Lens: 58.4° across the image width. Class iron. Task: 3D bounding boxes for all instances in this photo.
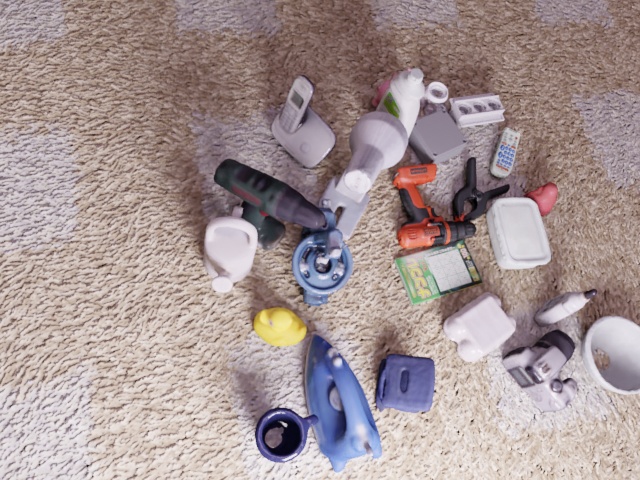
[{"bbox_3d":[0.038,0.283,1.050,0.119,0.141,0.258,-14,72,-17],"label":"iron"}]

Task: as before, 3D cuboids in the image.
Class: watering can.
[{"bbox_3d":[-0.168,0.013,1.085,0.101,0.194,0.173,-10,71,-15],"label":"watering can"}]

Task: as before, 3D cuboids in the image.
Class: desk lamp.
[{"bbox_3d":[0.085,-0.135,1.190,0.118,0.213,0.203,27,65,0],"label":"desk lamp"}]

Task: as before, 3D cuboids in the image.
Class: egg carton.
[{"bbox_3d":[0.333,0.182,1.195,0.150,0.069,0.107,-31,77,-21],"label":"egg carton"}]

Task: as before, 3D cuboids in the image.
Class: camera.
[{"bbox_3d":[0.478,0.258,1.179,0.137,0.100,0.143,-35,79,-22],"label":"camera"}]

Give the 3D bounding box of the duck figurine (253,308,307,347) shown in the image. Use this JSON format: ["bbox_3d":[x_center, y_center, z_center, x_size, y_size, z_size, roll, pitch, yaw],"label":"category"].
[{"bbox_3d":[-0.074,0.161,1.106,0.104,0.086,0.077,18,66,-5],"label":"duck figurine"}]

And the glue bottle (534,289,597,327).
[{"bbox_3d":[0.522,0.134,1.199,0.078,0.173,0.037,-37,80,-23],"label":"glue bottle"}]

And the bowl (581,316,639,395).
[{"bbox_3d":[0.626,0.251,1.229,0.167,0.074,0.167,4,68,-11],"label":"bowl"}]

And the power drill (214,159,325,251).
[{"bbox_3d":[-0.103,-0.060,1.121,0.229,0.208,0.076,32,65,2],"label":"power drill"}]

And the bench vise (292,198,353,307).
[{"bbox_3d":[-0.001,0.006,1.111,0.122,0.219,0.207,-11,71,-16],"label":"bench vise"}]

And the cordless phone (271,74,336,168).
[{"bbox_3d":[-0.026,-0.256,1.230,0.147,0.185,0.094,43,66,7],"label":"cordless phone"}]

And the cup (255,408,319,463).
[{"bbox_3d":[-0.063,0.346,1.028,0.118,0.095,0.091,-21,74,-19],"label":"cup"}]

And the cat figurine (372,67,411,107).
[{"bbox_3d":[0.177,-0.356,1.352,0.067,0.117,0.128,37,66,4],"label":"cat figurine"}]

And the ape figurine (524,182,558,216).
[{"bbox_3d":[0.525,-0.104,1.340,0.078,0.092,0.076,10,67,-8],"label":"ape figurine"}]

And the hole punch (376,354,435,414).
[{"bbox_3d":[0.164,0.279,1.107,0.101,0.091,0.109,12,66,-7],"label":"hole punch"}]
